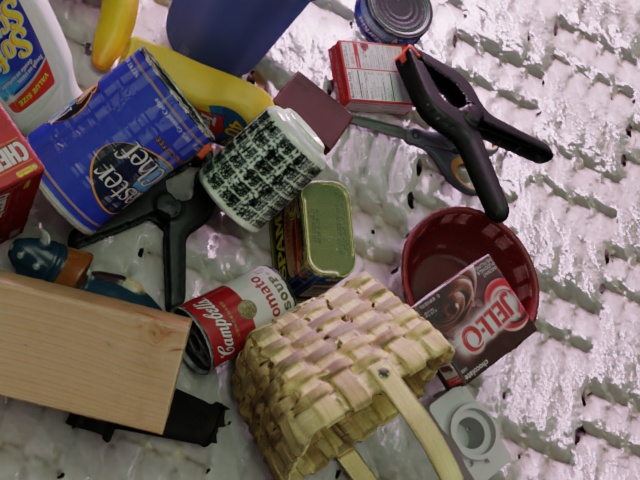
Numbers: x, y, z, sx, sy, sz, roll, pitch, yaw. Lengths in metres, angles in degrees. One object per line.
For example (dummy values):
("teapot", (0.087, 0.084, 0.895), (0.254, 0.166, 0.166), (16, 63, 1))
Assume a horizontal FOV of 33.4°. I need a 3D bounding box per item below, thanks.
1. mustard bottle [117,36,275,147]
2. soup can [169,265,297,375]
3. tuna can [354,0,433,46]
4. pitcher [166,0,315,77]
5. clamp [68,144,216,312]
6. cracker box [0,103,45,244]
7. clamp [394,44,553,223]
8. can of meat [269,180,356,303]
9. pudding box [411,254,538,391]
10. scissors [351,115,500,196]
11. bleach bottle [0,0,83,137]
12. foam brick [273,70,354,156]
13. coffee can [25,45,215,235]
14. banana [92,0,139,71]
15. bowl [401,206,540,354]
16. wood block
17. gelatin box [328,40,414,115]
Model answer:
("mustard bottle", (-0.106, -0.130, 1.035), (0.191, 0.096, 0.058), (20, 65, -16))
("soup can", (-0.080, 0.073, 0.988), (0.102, 0.069, 0.068), (-26, 83, -32))
("tuna can", (0.084, -0.257, 1.199), (0.086, 0.034, 0.086), (8, 68, -21))
("pitcher", (-0.069, -0.262, 1.015), (0.145, 0.243, 0.149), (32, 62, -10))
("clamp", (-0.158, -0.027, 1.009), (0.120, 0.039, 0.171), (29, 59, -18))
("cracker box", (-0.326, -0.102, 0.891), (0.072, 0.164, 0.214), (-33, 86, -27))
("clamp", (0.165, -0.129, 1.158), (0.210, 0.036, 0.164), (51, 40, 4))
("can of meat", (-0.007, 0.001, 1.037), (0.057, 0.084, 0.102), (2, 71, -23))
("pudding box", (0.145, 0.080, 1.035), (0.113, 0.039, 0.090), (-32, 86, -30))
("scissors", (0.112, -0.094, 1.163), (0.201, 0.016, 0.096), (-2, 72, -24))
("bleach bottle", (-0.266, -0.176, 0.940), (0.102, 0.068, 0.250), (-26, 124, 6))
("foam brick", (-0.015, -0.124, 1.098), (0.078, 0.051, 0.053), (39, 60, -6))
("coffee can", (-0.178, -0.086, 0.930), (0.140, 0.103, 0.103), (-37, 89, 2))
("banana", (-0.216, -0.264, 1.074), (0.069, 0.037, 0.198), (-18, 75, 0))
("bowl", (0.144, 0.049, 1.101), (0.162, 0.055, 0.162), (8, 69, -21))
("wood block", (-0.216, 0.085, 0.876), (0.206, 0.090, 0.091), (14, 90, -5))
("gelatin box", (0.056, -0.176, 1.160), (0.089, 0.030, 0.073), (-1, 71, -27))
